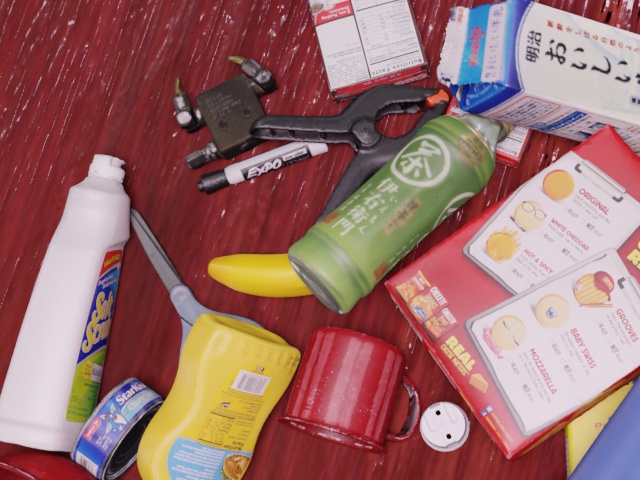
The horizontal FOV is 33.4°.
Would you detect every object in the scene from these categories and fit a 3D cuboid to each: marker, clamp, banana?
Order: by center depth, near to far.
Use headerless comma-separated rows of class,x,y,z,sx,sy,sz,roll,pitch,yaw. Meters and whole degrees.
banana,0.003,0.013,0.915,0.198,0.037,0.070,-22,51,2
clamp,0.028,-0.091,0.917,0.171,0.039,0.120,-36,83,-15
marker,-0.052,-0.068,0.947,0.121,0.020,0.020,-19,75,5

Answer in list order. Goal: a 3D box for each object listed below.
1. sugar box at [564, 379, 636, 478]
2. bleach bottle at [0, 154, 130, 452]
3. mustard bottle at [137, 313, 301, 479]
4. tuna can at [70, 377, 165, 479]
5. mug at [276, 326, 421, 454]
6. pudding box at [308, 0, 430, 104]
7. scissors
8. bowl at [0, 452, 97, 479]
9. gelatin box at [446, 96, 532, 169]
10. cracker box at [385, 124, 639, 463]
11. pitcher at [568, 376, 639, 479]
sugar box,0.239,0.137,0.842,0.093,0.048,0.176,-3,78,9
bleach bottle,-0.208,0.049,0.903,0.068,0.102,0.251,9,80,10
mustard bottle,-0.094,0.159,0.864,0.058,0.096,0.191,29,95,48
tuna can,-0.165,0.158,0.881,0.034,0.086,0.086,34,84,13
mug,0.031,0.124,0.862,0.117,0.093,0.081,23,74,-19
pudding box,0.041,-0.187,0.950,0.090,0.039,0.113,-15,78,5
scissors,-0.100,0.051,0.930,0.096,0.016,0.202,-18,76,3
bowl,-0.215,0.226,0.863,0.162,0.162,0.055,30,42,14
gelatin box,0.152,-0.115,0.920,0.073,0.030,0.089,21,84,13
cracker box,0.184,0.043,0.817,0.213,0.072,0.164,-36,71,2
pitcher,0.266,0.143,0.726,0.145,0.149,0.243,32,101,16
